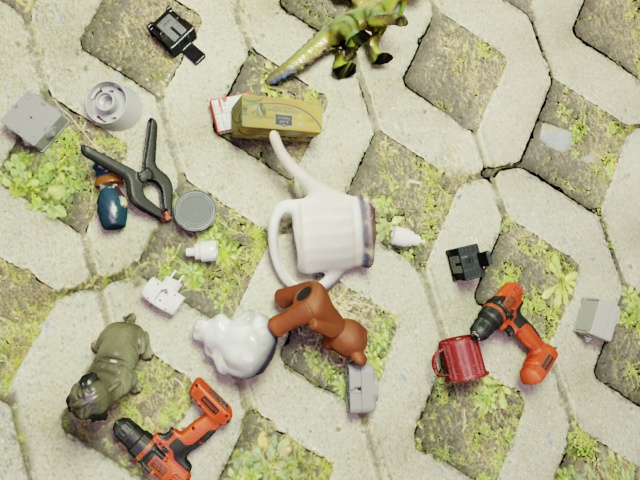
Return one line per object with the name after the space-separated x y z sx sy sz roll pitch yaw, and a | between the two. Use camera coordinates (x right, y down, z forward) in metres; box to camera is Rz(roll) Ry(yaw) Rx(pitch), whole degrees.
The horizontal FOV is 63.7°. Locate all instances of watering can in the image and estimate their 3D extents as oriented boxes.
0.003 -0.053 1.049 0.224 0.105 0.344 -5 103 -6 | watering can

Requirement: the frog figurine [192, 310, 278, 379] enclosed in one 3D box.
-0.168 0.194 1.009 0.158 0.124 0.136 30 101 -15 | frog figurine

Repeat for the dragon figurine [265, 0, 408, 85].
0.052 -0.500 1.143 0.410 0.120 0.247 -15 68 3 | dragon figurine
